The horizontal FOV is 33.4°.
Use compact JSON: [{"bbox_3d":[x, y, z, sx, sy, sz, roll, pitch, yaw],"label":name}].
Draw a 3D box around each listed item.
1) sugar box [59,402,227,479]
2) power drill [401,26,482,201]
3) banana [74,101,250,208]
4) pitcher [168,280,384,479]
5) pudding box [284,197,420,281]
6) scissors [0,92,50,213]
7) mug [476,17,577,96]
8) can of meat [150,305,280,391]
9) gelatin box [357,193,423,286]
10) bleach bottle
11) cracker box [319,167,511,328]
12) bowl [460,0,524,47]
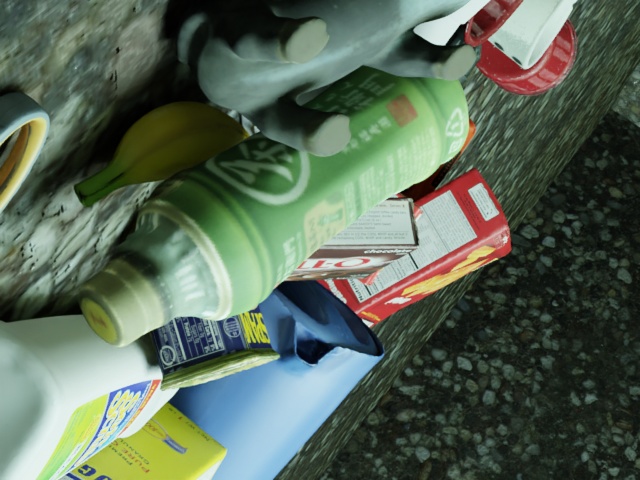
[{"bbox_3d":[-0.139,0.148,0.663,0.048,0.093,0.176,-59,167,19],"label":"sugar box"},{"bbox_3d":[0.087,-0.097,0.938,0.184,0.057,0.187,-52,166,10],"label":"power drill"},{"bbox_3d":[-0.066,-0.039,0.572,0.070,0.037,0.197,-33,169,9],"label":"banana"},{"bbox_3d":[-0.073,0.130,0.816,0.243,0.145,0.149,-52,149,10],"label":"pitcher"},{"bbox_3d":[-0.005,0.001,0.700,0.113,0.039,0.090,-3,167,-22],"label":"pudding box"},{"bbox_3d":[-0.171,0.024,0.384,0.201,0.016,0.096,-53,166,-5],"label":"scissors"},{"bbox_3d":[0.194,-0.194,0.997,0.117,0.093,0.081,-56,163,16],"label":"mug"},{"bbox_3d":[-0.068,0.038,0.616,0.057,0.084,0.102,-19,172,6],"label":"can of meat"},{"bbox_3d":[0.023,-0.019,0.828,0.073,0.089,0.030,-55,170,4],"label":"gelatin box"},{"bbox_3d":[-0.128,0.080,0.594,0.103,0.068,0.250,-55,170,11],"label":"bleach bottle"},{"bbox_3d":[0.075,0.026,1.012,0.214,0.072,0.164,-30,168,5],"label":"cracker box"},{"bbox_3d":[0.130,-0.220,0.759,0.162,0.055,0.162,-51,168,-16],"label":"bowl"}]
